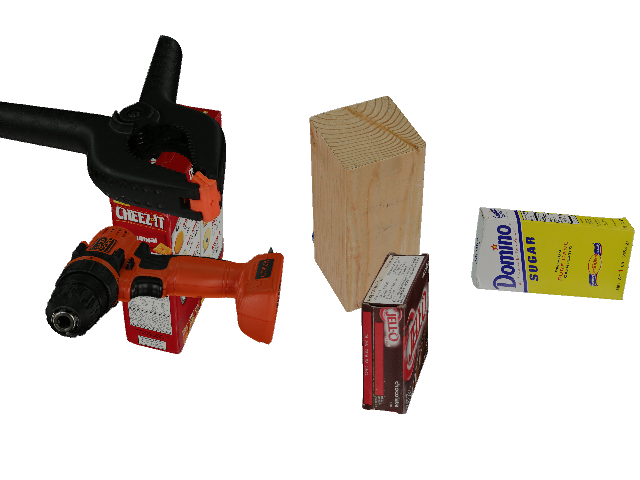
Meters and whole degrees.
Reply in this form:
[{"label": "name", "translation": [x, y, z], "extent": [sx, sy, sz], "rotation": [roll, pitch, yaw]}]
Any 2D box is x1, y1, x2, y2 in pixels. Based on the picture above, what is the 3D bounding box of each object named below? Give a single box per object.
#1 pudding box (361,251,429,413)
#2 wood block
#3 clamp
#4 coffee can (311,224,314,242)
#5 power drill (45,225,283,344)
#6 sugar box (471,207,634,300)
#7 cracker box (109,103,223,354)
[{"label": "pudding box", "translation": [0.060, 0.069, 0.834], "extent": [0.039, 0.090, 0.113], "rotation": [4, 21, 12]}, {"label": "wood block", "translation": [0.048, -0.035, 1.117], "extent": [0.090, 0.206, 0.091], "rotation": [-17, 47, -15]}, {"label": "clamp", "translation": [-0.122, -0.080, 0.743], "extent": [0.164, 0.036, 0.210], "rotation": [-32, 47, -29]}, {"label": "coffee can", "translation": [0.046, -0.061, 1.330], "extent": [0.103, 0.140, 0.103], "rotation": [4, 27, -2]}, {"label": "power drill", "translation": [-0.129, 0.042, 0.920], "extent": [0.187, 0.057, 0.184], "rotation": [9, 21, 0]}, {"label": "sugar box", "translation": [0.271, 0.016, 1.257], "extent": [0.176, 0.093, 0.048], "rotation": [3, 21, 0]}, {"label": "cracker box", "translation": [-0.159, -0.013, 1.135], "extent": [0.072, 0.214, 0.164], "rotation": [11, 44, 9]}]
